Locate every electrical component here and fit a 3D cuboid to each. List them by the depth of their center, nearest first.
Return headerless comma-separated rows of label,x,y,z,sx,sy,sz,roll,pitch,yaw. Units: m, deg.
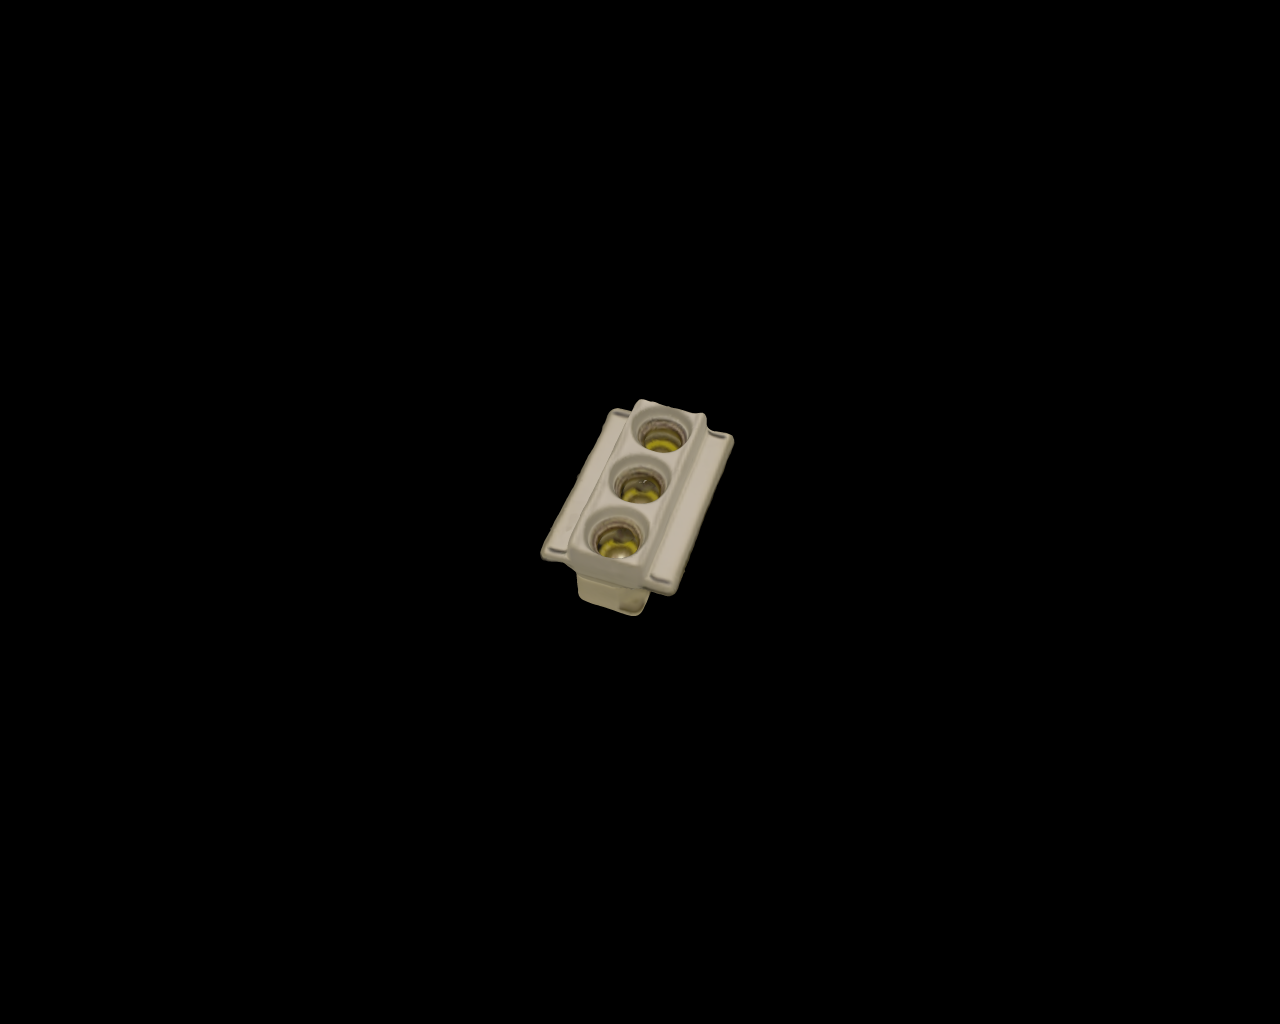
electrical component,0.001,-0.003,0.650,0.079,0.121,0.063,15,-36,11
